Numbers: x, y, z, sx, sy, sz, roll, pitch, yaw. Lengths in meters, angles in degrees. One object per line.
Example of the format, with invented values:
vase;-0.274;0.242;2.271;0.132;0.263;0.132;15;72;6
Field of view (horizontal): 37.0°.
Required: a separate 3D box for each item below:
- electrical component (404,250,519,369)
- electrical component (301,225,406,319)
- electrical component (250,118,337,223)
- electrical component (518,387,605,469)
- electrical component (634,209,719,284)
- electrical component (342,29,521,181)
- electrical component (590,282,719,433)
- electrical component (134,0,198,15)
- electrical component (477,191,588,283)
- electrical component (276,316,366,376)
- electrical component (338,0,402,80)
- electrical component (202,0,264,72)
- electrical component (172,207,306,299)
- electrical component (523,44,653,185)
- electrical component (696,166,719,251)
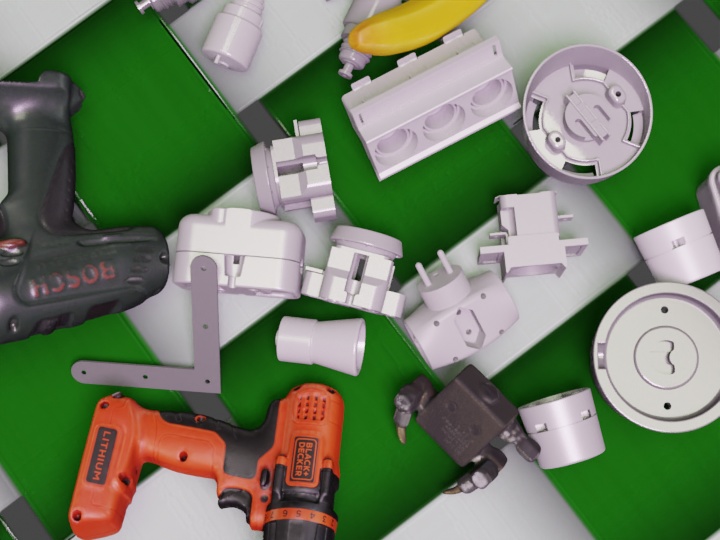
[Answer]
electrical component;0.069;0.023;0.809;0.077;0.043;0.079;-30;109;-3
electrical component;0.000;0.000;0.819;0.078;0.058;0.057;14;85;5
electrical component;-0.053;-0.074;0.833;0.057;0.058;0.078;-10;81;-1
electrical component;0.150;0.117;0.795;0.055;0.055;0.047;-17;85;0
electrical component;0.242;-0.014;0.810;0.055;0.055;0.047;-22;85;-1
electrical component;0.053;-0.131;0.829;0.121;0.078;0.063;-27;52;-1
electrical component;0.222;0.066;0.795;0.108;0.060;0.108;0;81;3
electrical component;-0.147;-0.233;0.870;0.078;0.040;0.040;-34;81;-3
electrical component;0.130;-0.026;0.824;0.081;0.042;0.063;-5;77;1
electrical component;-0.031;0.055;0.821;0.065;0.044;0.044;6;82;9
electrical component;0.004;-0.189;0.856;0.040;0.040;0.078;25;84;6
electrical component;-0.097;-0.195;0.862;0.040;0.040;0.078;21;83;6
electrical component;-0.091;-0.013;0.827;0.095;0.053;0.059;5;82;4
electrical component;0.172;-0.116;0.823;0.099;0.064;0.099;0;81;3
electrical component;0.309;-0.028;0.807;0.078;0.057;0.113;-14;81;1
